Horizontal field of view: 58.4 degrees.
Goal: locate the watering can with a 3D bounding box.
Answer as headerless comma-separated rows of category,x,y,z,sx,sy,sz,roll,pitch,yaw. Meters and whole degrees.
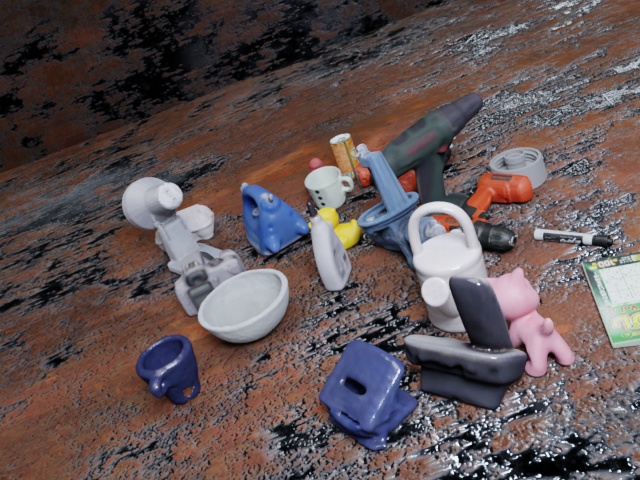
watering can,0.186,0.035,0.824,0.101,0.194,0.172,-17,29,8

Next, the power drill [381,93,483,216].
power drill,0.226,-0.145,1.092,0.230,0.209,0.075,-26,29,-8

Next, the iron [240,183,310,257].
iron,-0.129,-0.066,1.268,0.119,0.142,0.257,-32,30,-18

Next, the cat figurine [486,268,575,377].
cat figurine,0.266,0.094,0.747,0.067,0.118,0.127,-24,28,-4

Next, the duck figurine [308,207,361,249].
duck figurine,0.027,-0.027,1.153,0.104,0.086,0.077,-17,29,8

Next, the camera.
camera,-0.225,0.062,1.156,0.143,0.101,0.136,-24,28,-5

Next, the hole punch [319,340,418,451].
hole punch,0.057,0.197,0.740,0.101,0.091,0.108,-37,32,-27

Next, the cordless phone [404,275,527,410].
cordless phone,0.170,0.109,0.716,0.147,0.185,0.094,1,36,36

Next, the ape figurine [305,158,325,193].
ape figurine,-0.002,-0.154,1.387,0.077,0.092,0.076,-12,30,17

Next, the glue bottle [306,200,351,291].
glue bottle,0.009,0.004,1.020,0.037,0.173,0.078,-7,32,26

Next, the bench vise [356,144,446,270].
bench vise,0.142,-0.065,0.999,0.206,0.220,0.122,9,41,43

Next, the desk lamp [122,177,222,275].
desk lamp,-0.331,-0.039,1.282,0.118,0.214,0.202,-40,33,-30

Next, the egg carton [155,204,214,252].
egg carton,-0.334,-0.030,1.421,0.150,0.069,0.107,-21,28,0

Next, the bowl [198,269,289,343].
bowl,-0.123,0.127,1.002,0.167,0.075,0.167,-16,29,10

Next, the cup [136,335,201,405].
cup,-0.228,0.219,0.893,0.091,0.095,0.117,-17,29,8
